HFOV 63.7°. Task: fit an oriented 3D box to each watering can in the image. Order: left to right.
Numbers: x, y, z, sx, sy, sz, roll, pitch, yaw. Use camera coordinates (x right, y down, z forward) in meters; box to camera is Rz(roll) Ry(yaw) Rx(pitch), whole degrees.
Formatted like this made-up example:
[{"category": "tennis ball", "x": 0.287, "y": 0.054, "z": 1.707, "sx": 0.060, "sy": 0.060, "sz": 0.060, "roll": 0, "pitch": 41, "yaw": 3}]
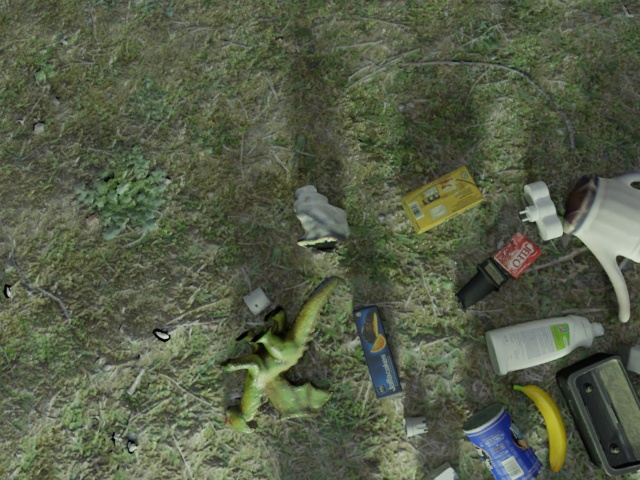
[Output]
[{"category": "watering can", "x": 0.661, "y": -0.011, "z": 1.170, "sx": 0.225, "sy": 0.103, "sz": 0.350, "roll": 23, "pitch": 81, "yaw": 9}]

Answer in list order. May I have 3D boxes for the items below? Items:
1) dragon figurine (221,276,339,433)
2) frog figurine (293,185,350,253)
[{"category": "dragon figurine", "x": -0.065, "y": 0.289, "z": 1.182, "sx": 0.410, "sy": 0.122, "sz": 0.242, "roll": -35, "pitch": 96, "yaw": -1}, {"category": "frog figurine", "x": 0.004, "y": -0.062, "z": 1.226, "sx": 0.137, "sy": 0.121, "sz": 0.162, "roll": 6, "pitch": 68, "yaw": -28}]
